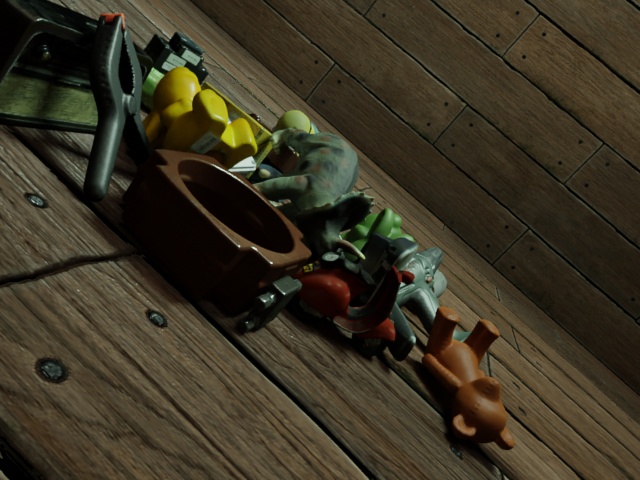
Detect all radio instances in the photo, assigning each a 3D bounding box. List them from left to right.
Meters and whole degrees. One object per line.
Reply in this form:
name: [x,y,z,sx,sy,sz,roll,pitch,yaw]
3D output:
radio: [-0.312,-0.205,0.649,0.073,0.131,0.229,41,15,6]

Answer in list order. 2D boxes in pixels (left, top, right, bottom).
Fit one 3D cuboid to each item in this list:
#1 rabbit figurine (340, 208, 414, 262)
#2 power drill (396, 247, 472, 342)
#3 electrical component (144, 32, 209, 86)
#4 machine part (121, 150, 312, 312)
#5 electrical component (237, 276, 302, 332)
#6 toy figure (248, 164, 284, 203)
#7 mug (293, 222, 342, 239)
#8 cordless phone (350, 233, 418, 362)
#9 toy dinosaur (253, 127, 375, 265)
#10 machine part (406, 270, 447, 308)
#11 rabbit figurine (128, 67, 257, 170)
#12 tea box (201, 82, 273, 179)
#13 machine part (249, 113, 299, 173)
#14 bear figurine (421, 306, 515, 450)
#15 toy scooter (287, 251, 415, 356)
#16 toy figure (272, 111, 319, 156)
rabbit figurine: [0.102,0.021,1.017,0.121,0.159,0.170,50,31,-3]
power drill: [0.216,0.114,1.002,0.232,0.086,0.207,-17,68,-43]
electrical component: [-0.287,-0.329,1.042,0.058,0.134,0.114,51,17,31]
machine part: [-0.122,-0.013,0.655,0.201,0.087,0.201,45,16,10]
electrical component: [-0.055,0.073,0.614,0.021,0.063,0.094,43,24,12]
toy figure: [-0.123,-0.134,1.035,0.154,0.064,0.058,40,52,14]
mug: [-0.002,-0.003,0.941,0.109,0.081,0.107,38,26,-31]
cordless phone: [0.116,0.085,0.831,0.088,0.146,0.184,23,20,-26]
toy dinosaur: [0.001,-0.103,0.882,0.405,0.192,0.131,-79,164,-44]
machine part: [0.226,0.102,1.170,0.079,0.079,0.243,45,16,16]
rabbit figurine: [-0.190,-0.166,0.772,0.122,0.162,0.173,13,45,-57]
tea box: [-0.173,-0.203,0.996,0.170,0.098,0.068,43,7,24]
machine part: [-0.112,-0.185,1.103,0.179,0.056,0.179,40,-7,6]
bear figurine: [0.229,0.207,0.812,0.120,0.131,0.196,19,15,-14]
toy scooter: [0.051,0.073,0.734,0.184,0.135,0.075,34,19,-20]
toy figure: [-0.048,-0.236,1.184,0.082,0.089,0.180,25,12,14]
